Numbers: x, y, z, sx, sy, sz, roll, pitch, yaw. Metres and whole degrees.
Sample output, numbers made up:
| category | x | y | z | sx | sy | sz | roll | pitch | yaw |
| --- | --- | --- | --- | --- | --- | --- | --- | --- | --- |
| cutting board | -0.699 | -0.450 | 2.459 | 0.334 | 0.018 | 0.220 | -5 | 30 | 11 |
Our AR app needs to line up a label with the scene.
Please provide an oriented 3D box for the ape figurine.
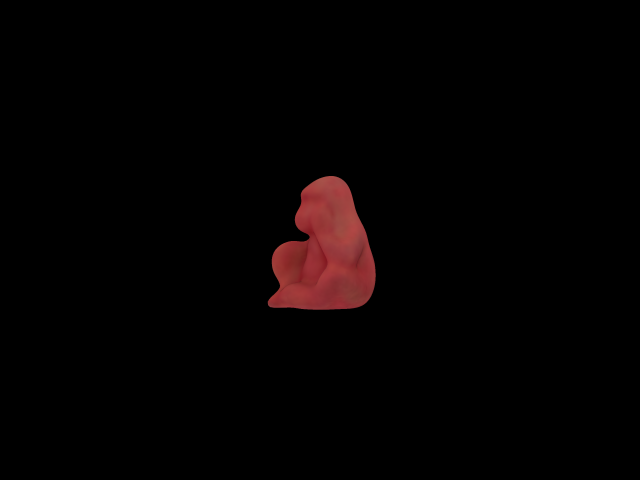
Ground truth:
| category | x | y | z | sx | sy | sz | roll | pitch | yaw |
| --- | --- | --- | --- | --- | --- | --- | --- | --- | --- |
| ape figurine | 0.004 | 0.001 | 0.400 | 0.076 | 0.092 | 0.077 | 0 | 0 | -21 |
